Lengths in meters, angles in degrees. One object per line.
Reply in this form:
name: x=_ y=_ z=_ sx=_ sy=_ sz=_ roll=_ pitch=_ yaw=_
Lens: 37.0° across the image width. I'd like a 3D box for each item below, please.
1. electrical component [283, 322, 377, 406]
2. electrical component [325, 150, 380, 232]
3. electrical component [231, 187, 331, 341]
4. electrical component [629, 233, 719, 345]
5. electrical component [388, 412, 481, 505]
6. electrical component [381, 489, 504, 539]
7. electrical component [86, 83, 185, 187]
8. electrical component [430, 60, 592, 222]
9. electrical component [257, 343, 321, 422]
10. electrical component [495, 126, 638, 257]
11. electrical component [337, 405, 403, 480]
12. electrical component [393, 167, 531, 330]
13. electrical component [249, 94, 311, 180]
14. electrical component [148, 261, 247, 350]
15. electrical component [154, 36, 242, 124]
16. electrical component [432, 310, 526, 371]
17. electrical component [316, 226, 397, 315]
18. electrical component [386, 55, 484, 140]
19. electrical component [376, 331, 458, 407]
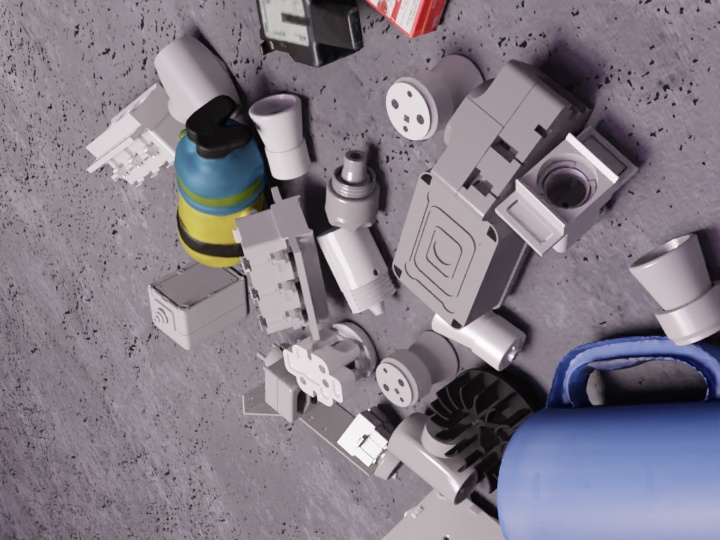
electrical component: x=-0.023 y=0.083 z=0.982 sx=0.078 sy=0.057 sz=0.058 roll=25 pitch=134 yaw=40
electrical component: x=-0.005 y=-0.065 z=0.858 sx=0.043 sy=0.043 sz=0.062 roll=35 pitch=138 yaw=32
electrical component: x=-0.068 y=0.000 z=0.937 sx=0.121 sy=0.063 sz=0.078 roll=81 pitch=170 yaw=-50
electrical component: x=0.197 y=0.012 z=0.653 sx=0.055 sy=0.045 sz=0.045 roll=60 pitch=146 yaw=-2
electrical component: x=0.070 y=0.150 z=0.926 sx=0.077 sy=0.043 sz=0.079 roll=36 pitch=134 yaw=26
electrical component: x=0.077 y=0.245 z=0.941 sx=0.100 sy=0.100 sz=0.048 roll=35 pitch=152 yaw=32
electrical component: x=-0.213 y=-0.129 z=1.058 sx=0.063 sy=0.078 sz=0.121 roll=45 pitch=150 yaw=-18
electrical component: x=0.092 y=-0.083 z=0.681 sx=0.056 sy=0.050 sz=0.089 roll=44 pitch=113 yaw=22
electrical component: x=-0.067 y=0.096 z=1.042 sx=0.077 sy=0.066 sz=0.047 roll=35 pitch=140 yaw=32
electrical component: x=0.129 y=-0.045 z=0.673 sx=0.042 sy=0.081 sz=0.063 roll=47 pitch=174 yaw=20
electrical component: x=0.017 y=0.160 z=0.993 sx=0.055 sy=0.066 sz=0.048 roll=40 pitch=104 yaw=14
electrical component: x=0.078 y=-0.023 z=0.769 sx=0.078 sy=0.057 sz=0.113 roll=43 pitch=143 yaw=23
electrical component: x=-0.064 y=-0.109 z=0.904 sx=0.044 sy=0.044 sz=0.065 roll=22 pitch=136 yaw=43
electrical component: x=-0.171 y=0.038 z=1.103 sx=0.062 sy=0.096 sz=0.061 roll=33 pitch=138 yaw=34
electrical component: x=-0.151 y=-0.158 z=0.975 sx=0.077 sy=0.044 sz=0.079 roll=54 pitch=146 yaw=8
electrical component: x=0.093 y=0.046 z=0.819 sx=0.065 sy=0.044 sz=0.044 roll=37 pitch=141 yaw=23
electrical component: x=0.000 y=0.000 z=0.901 sx=0.043 sy=0.043 sz=0.081 roll=-14 pitch=103 yaw=55
electrical component: x=0.051 y=-0.117 z=0.733 sx=0.045 sy=0.055 sz=0.045 roll=32 pitch=137 yaw=35
electrical component: x=0.047 y=0.082 z=0.892 sx=0.045 sy=0.055 sz=0.045 roll=32 pitch=138 yaw=35
